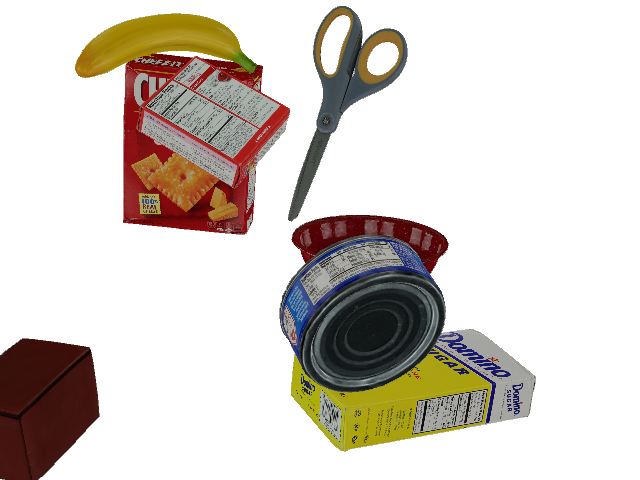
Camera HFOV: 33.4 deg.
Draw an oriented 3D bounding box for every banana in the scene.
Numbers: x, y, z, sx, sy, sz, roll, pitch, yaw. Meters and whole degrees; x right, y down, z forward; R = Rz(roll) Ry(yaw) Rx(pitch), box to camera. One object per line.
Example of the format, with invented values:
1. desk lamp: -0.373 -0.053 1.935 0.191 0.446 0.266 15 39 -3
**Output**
1. banana: -0.159 -0.198 1.072 0.197 0.070 0.037 -9 -38 -32

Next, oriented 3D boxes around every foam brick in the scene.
1. foam brick: -0.180 0.103 0.657 0.053 0.051 0.078 7 28 21

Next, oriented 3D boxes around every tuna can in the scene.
1. tuna can: 0.023 0.041 0.574 0.086 0.086 0.034 0 36 -25

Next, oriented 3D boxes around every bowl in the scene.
1. bowl: 0.050 0.023 1.106 0.162 0.055 0.162 2 18 -1

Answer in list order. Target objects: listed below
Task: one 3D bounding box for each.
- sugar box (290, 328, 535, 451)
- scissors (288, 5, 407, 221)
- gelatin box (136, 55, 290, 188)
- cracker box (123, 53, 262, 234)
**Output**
1. sugar box: 0.075 0.117 0.863 0.176 0.048 0.093 -8 26 -25
2. scissors: 0.026 -0.114 0.972 0.096 0.202 0.016 4 -5 14
3. gelatin box: -0.079 -0.089 0.787 0.089 0.073 0.030 30 -39 8
4. cracker box: -0.164 -0.120 1.358 0.164 0.214 0.072 7 23 4
